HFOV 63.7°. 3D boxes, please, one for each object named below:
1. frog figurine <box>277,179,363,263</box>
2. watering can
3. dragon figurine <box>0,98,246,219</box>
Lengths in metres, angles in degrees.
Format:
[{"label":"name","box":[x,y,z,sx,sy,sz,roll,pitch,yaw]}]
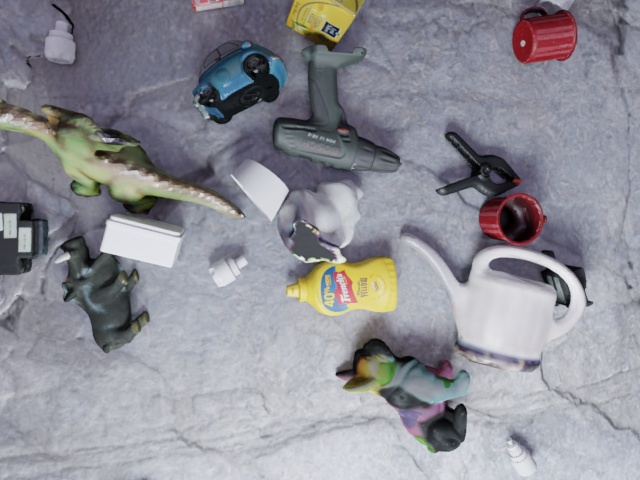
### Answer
[{"label":"frog figurine","box":[0.003,-0.044,0.883,0.137,0.120,0.163,31,49,-14]},{"label":"watering can","box":[0.297,0.113,0.935,0.348,0.104,0.224,13,92,4]},{"label":"dragon figurine","box":[-0.296,-0.115,0.742,0.409,0.242,0.123,17,84,-9]}]
